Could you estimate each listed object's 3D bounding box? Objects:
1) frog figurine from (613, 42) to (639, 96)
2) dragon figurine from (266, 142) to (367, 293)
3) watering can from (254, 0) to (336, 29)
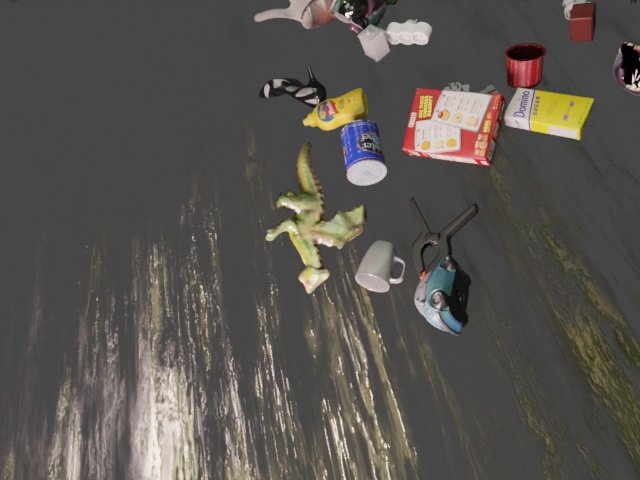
[{"bbox_3d":[0.742,-0.389,1.142,0.161,0.120,0.139,-21,38,-28],"label":"frog figurine"},{"bbox_3d":[0.004,-0.067,1.333,0.243,0.120,0.416,13,71,13],"label":"dragon figurine"},{"bbox_3d":[-0.056,-0.792,1.736,0.345,0.102,0.229,-30,55,13],"label":"watering can"}]
